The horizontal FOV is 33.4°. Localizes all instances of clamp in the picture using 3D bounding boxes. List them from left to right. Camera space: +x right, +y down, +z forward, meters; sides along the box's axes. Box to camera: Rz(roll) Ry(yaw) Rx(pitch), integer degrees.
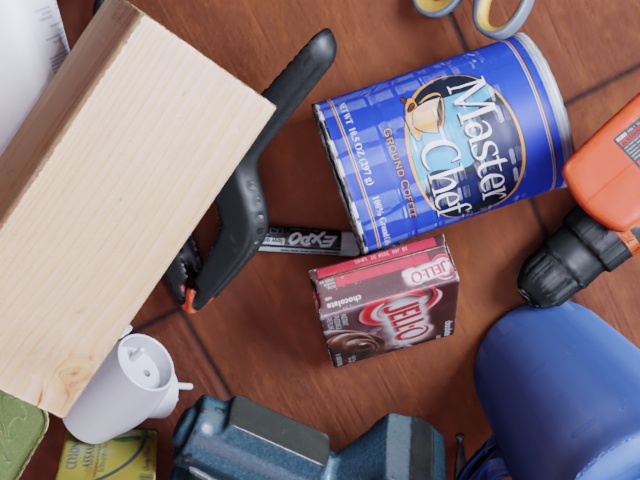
[{"bbox_3d":[-0.083,-0.055,0.686,0.165,0.036,0.210,21,117,18],"label":"clamp"}]

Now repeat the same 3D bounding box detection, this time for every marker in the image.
[{"bbox_3d":[-0.005,0.001,0.732,0.121,0.020,0.020,4,106,-6],"label":"marker"}]

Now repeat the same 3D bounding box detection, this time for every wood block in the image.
[{"bbox_3d":[-0.128,-0.021,0.589,0.090,0.090,0.206,32,96,-29],"label":"wood block"}]

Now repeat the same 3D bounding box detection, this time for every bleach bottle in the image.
[{"bbox_3d":[-0.168,-0.051,0.658,0.068,0.102,0.251,-14,107,5],"label":"bleach bottle"}]

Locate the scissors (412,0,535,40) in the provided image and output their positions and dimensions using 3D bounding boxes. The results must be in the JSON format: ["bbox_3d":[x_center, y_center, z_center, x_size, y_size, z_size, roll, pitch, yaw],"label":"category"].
[{"bbox_3d":[0.106,-0.222,0.673,0.096,0.016,0.202,-1,79,36],"label":"scissors"}]

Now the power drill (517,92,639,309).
[{"bbox_3d":[0.192,-0.030,0.662,0.184,0.187,0.057,-43,76,5],"label":"power drill"}]

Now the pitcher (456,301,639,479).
[{"bbox_3d":[0.164,0.129,0.668,0.149,0.243,0.145,15,104,-9],"label":"pitcher"}]

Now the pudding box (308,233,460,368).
[{"bbox_3d":[0.043,0.042,0.704,0.090,0.113,0.039,-15,69,0],"label":"pudding box"}]

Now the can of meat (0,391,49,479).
[{"bbox_3d":[-0.219,0.125,0.714,0.057,0.084,0.102,29,101,-13],"label":"can of meat"}]

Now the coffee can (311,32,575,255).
[{"bbox_3d":[0.077,-0.061,0.679,0.140,0.103,0.103,-19,107,0],"label":"coffee can"}]
